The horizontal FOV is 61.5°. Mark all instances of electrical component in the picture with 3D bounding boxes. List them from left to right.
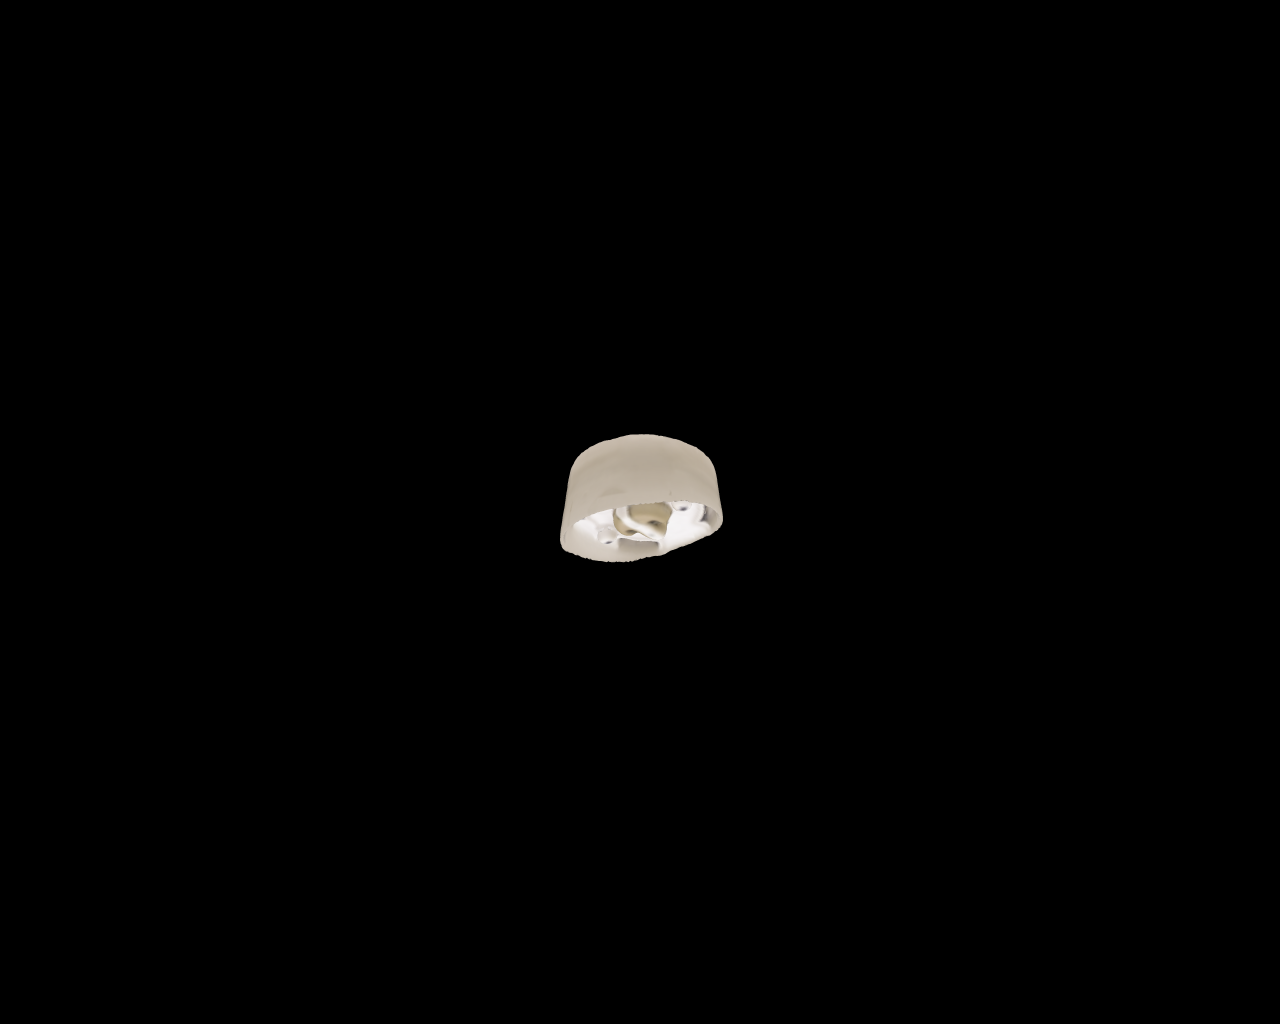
[{"bbox_3d":[0.001,-0.003,0.650,0.099,0.064,0.099,0,-31,0],"label":"electrical component"}]
